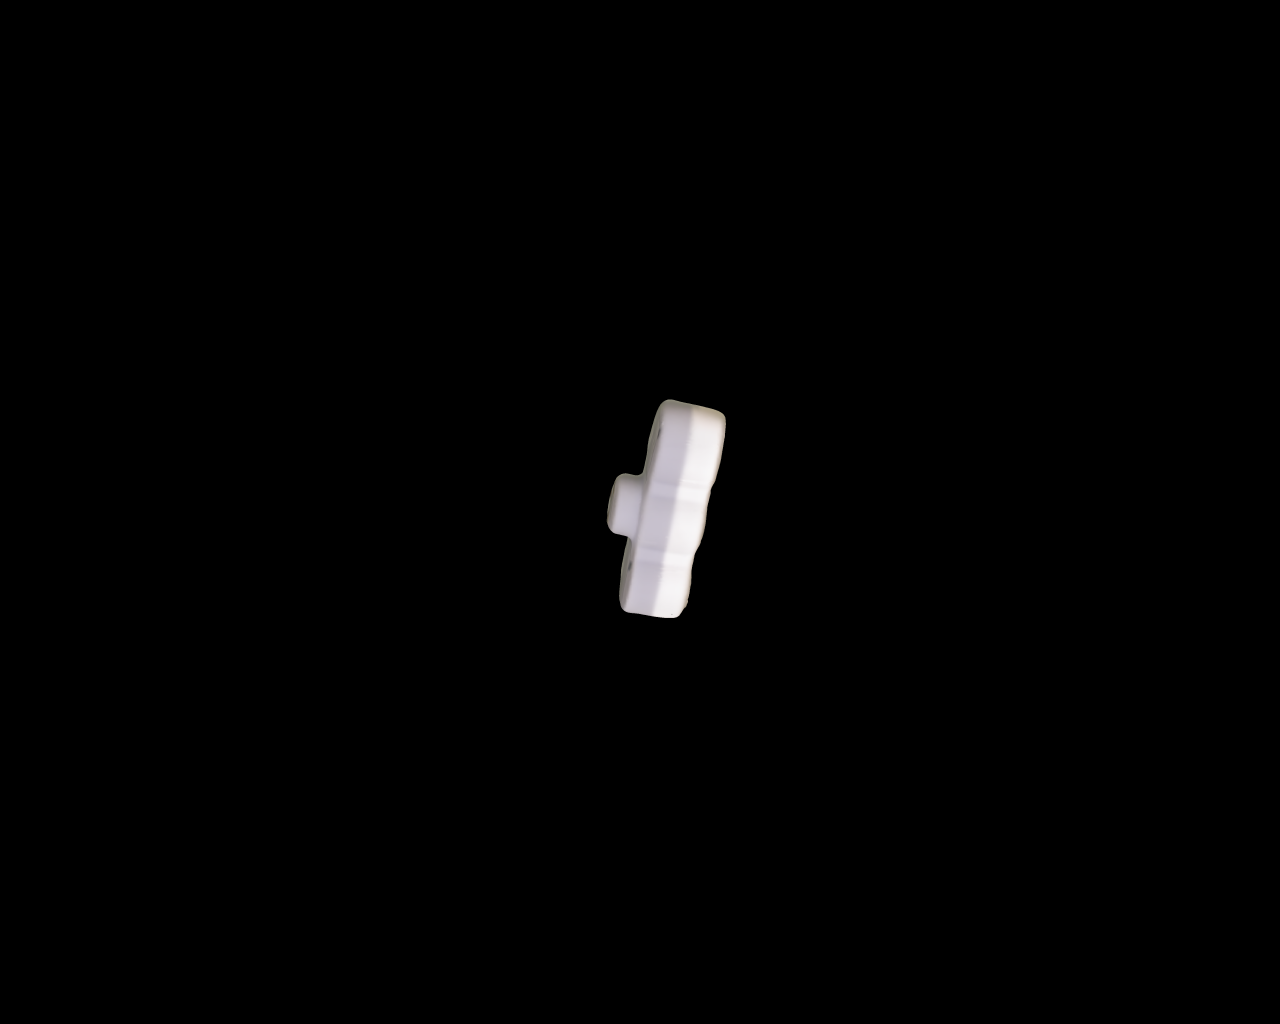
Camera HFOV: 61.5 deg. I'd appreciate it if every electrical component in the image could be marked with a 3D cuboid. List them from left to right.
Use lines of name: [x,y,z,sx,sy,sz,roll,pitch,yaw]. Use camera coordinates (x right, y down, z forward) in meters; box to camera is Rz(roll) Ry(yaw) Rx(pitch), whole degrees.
electrical component: [0.001,-0.003,0.650,0.074,0.138,0.052,11,24,-5]
